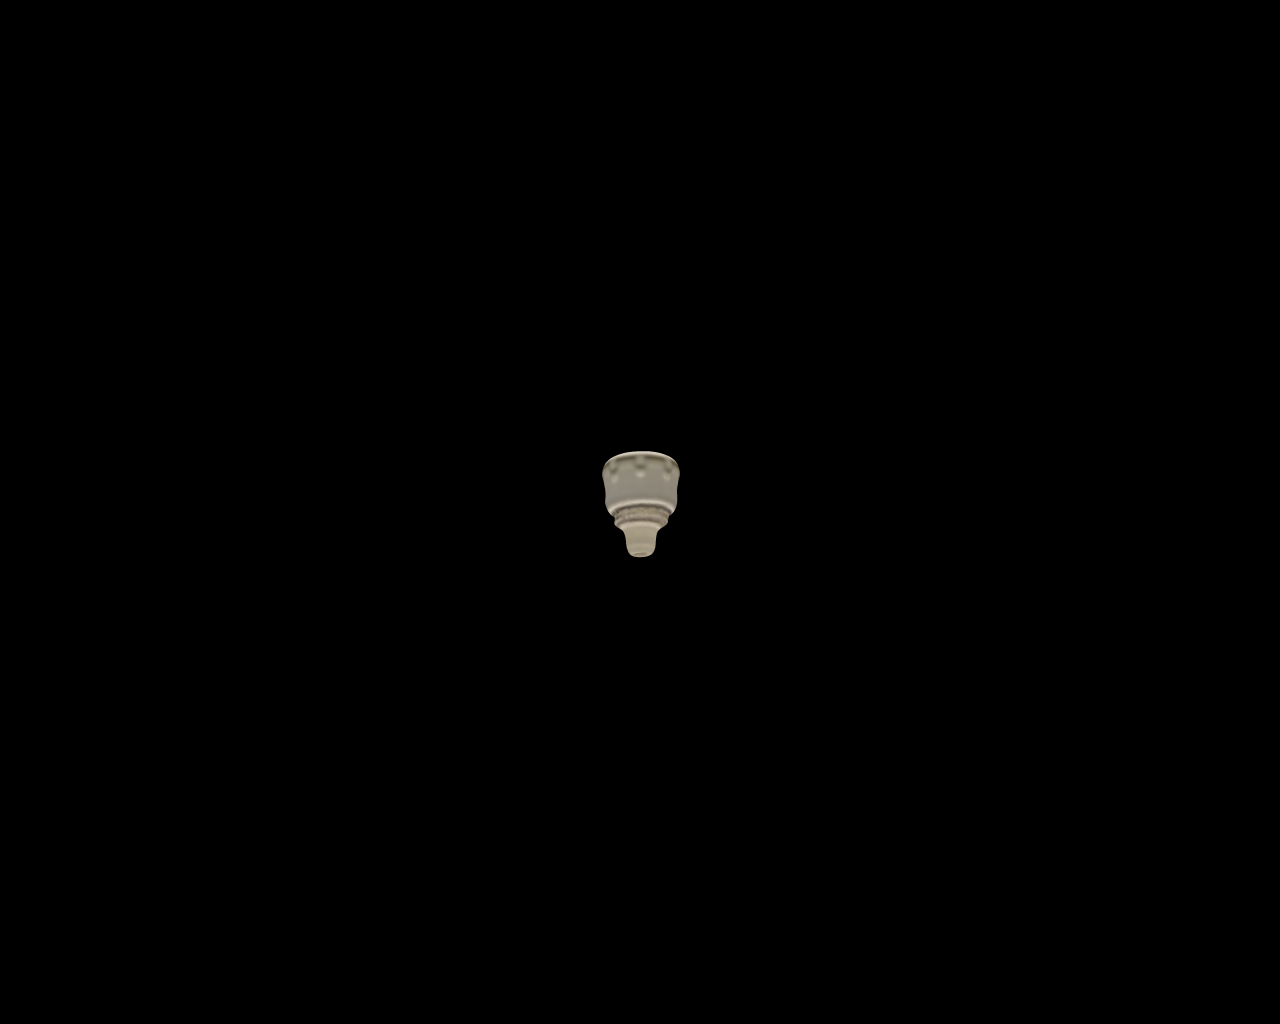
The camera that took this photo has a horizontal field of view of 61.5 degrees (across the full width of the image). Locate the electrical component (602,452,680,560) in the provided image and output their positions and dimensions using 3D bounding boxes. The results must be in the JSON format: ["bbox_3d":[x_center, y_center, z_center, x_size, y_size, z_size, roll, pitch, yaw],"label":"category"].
[{"bbox_3d":[0.001,-0.003,0.650,0.048,0.062,0.048,0,-18,0],"label":"electrical component"}]
